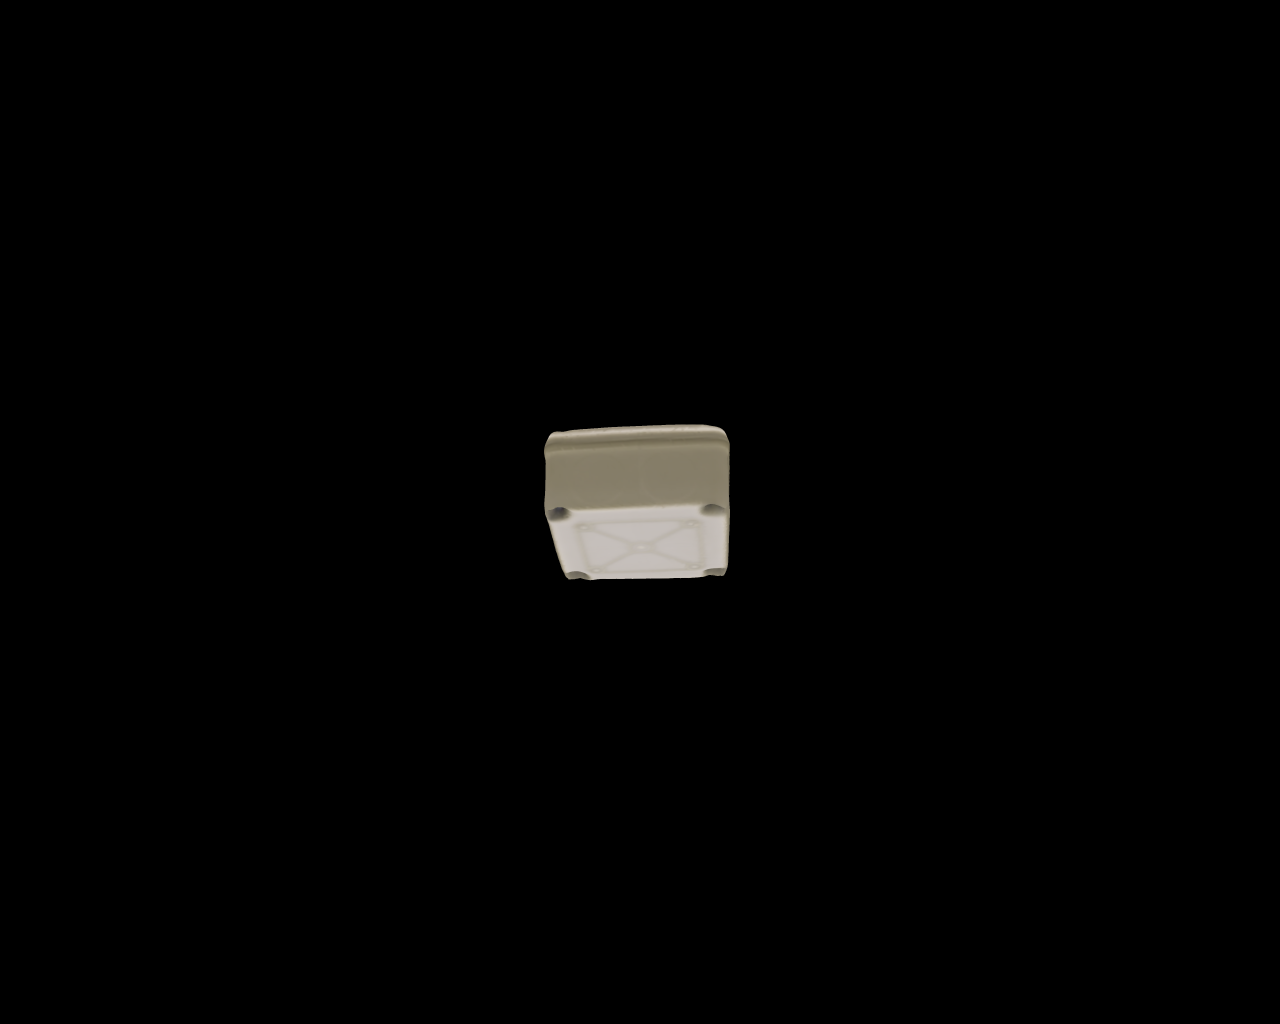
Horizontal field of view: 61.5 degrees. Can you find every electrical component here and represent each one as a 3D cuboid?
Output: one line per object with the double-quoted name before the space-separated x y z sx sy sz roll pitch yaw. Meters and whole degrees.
"electrical component" 0.001 -0.003 0.650 0.109 0.056 0.108 -2 -27 3
